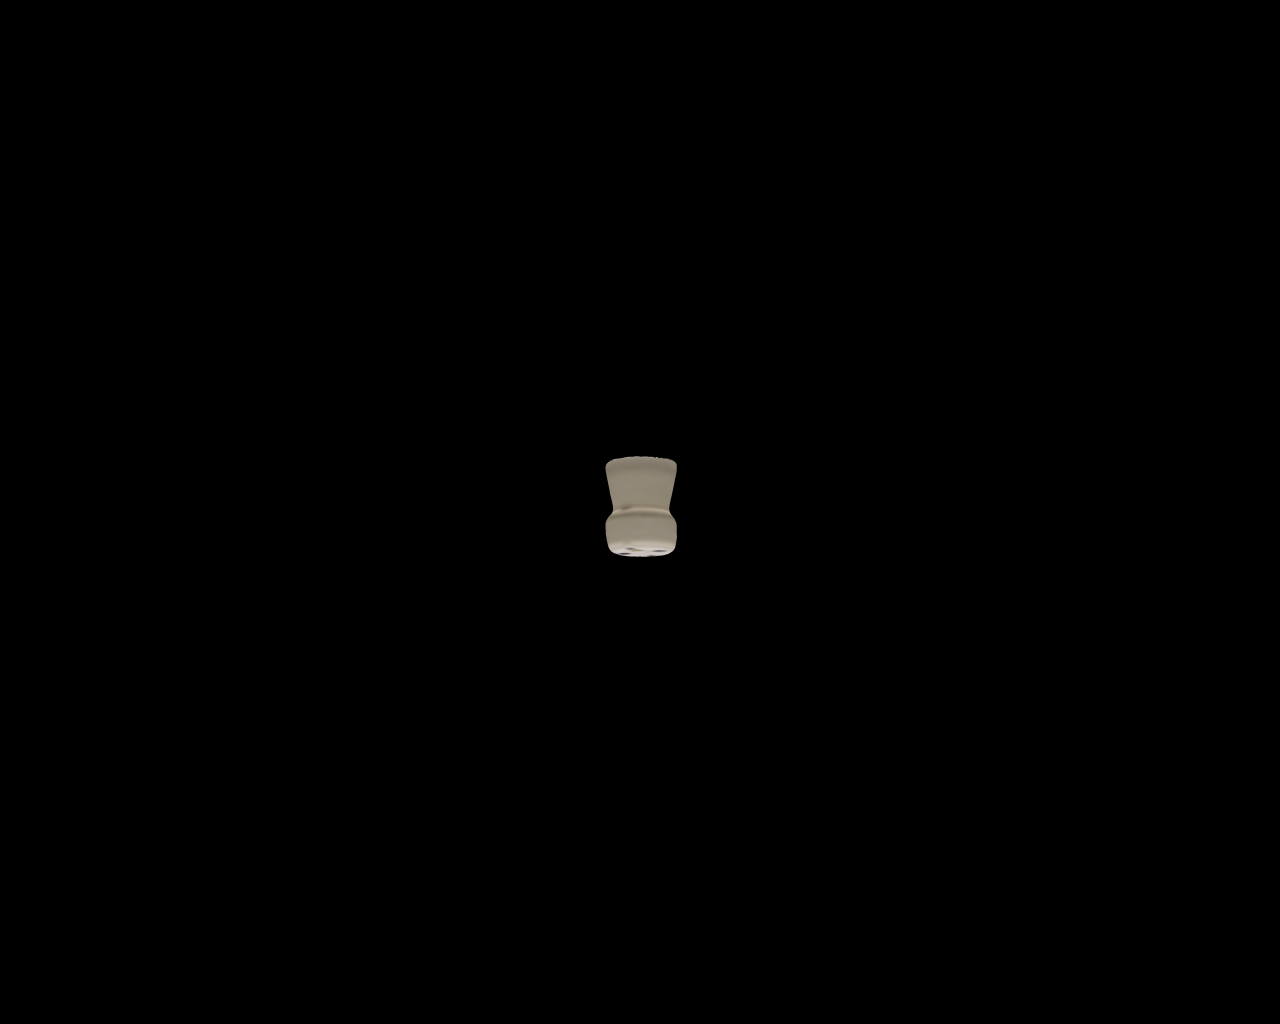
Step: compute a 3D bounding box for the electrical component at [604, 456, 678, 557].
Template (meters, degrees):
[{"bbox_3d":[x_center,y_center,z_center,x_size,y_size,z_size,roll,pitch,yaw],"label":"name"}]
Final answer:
[{"bbox_3d":[0.001,-0.003,0.650,0.045,0.055,0.045,0,-10,0],"label":"electrical component"}]
